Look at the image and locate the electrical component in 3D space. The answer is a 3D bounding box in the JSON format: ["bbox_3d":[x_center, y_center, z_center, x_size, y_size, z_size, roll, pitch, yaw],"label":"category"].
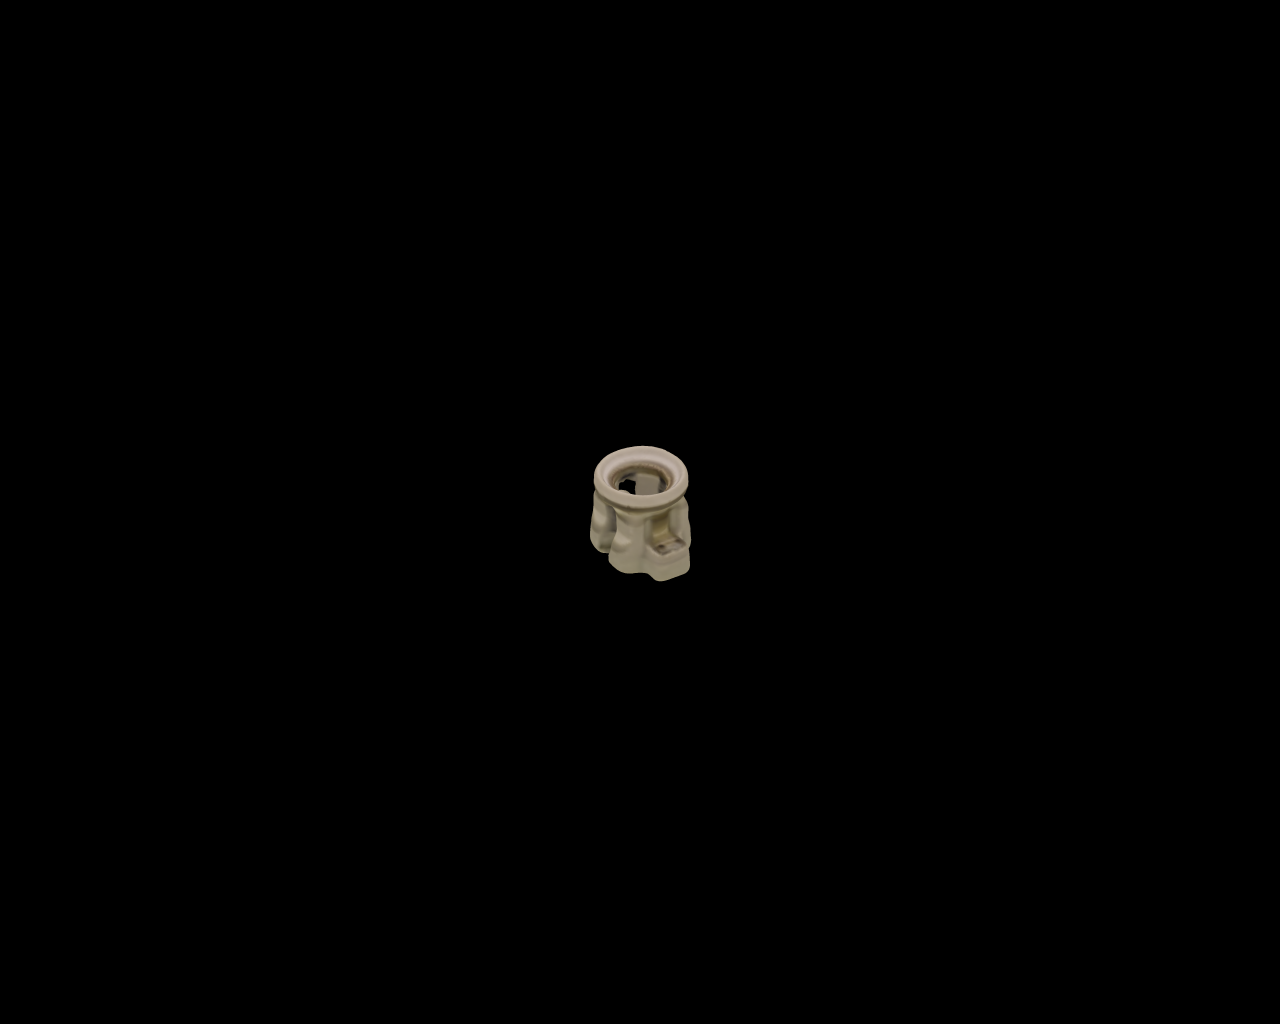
[{"bbox_3d":[0.001,-0.003,0.650,0.058,0.056,0.078,-20,41,-25],"label":"electrical component"}]
